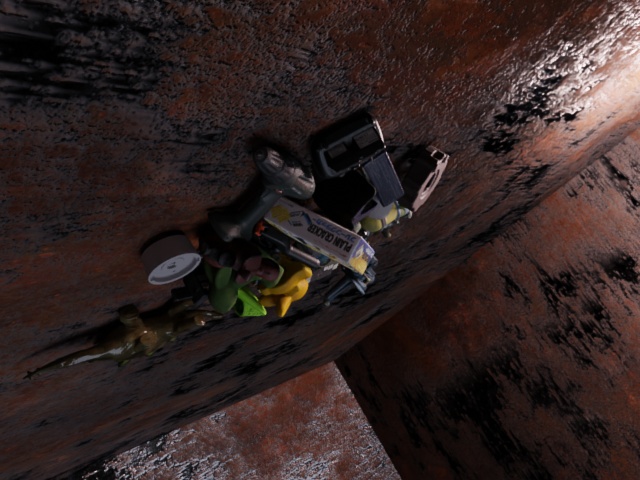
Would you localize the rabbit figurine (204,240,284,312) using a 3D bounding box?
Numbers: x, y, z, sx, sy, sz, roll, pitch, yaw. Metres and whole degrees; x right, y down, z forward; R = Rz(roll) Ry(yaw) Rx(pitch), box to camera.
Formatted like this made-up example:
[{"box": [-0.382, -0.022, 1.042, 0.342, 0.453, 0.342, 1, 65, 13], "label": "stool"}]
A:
[{"box": [-0.189, 0.085, 1.213, 0.170, 0.121, 0.159, -51, 138, -12], "label": "rabbit figurine"}]

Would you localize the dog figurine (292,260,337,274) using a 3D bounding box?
[{"box": [0.013, 0.044, 1.548, 0.191, 0.121, 0.172, -22, 161, 15], "label": "dog figurine"}]

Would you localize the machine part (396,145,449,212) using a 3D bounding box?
[{"box": [0.262, -0.153, 1.374, 0.179, 0.056, 0.179, -49, 163, -22], "label": "machine part"}]

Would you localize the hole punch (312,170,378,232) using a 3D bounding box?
[{"box": [0.058, -0.091, 1.200, 0.116, 0.142, 0.092, -43, 165, -1], "label": "hole punch"}]

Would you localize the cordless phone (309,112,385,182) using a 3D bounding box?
[{"box": [0.050, -0.169, 1.091, 0.147, 0.089, 0.184, -29, 173, -10], "label": "cordless phone"}]

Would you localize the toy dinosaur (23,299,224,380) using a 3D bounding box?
[{"box": [-0.445, 0.237, 1.288, 0.471, 0.105, 0.198, -9, 155, -40], "label": "toy dinosaur"}]

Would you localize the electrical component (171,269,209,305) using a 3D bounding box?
[{"box": [-0.285, 0.108, 1.252, 0.119, 0.075, 0.048, -3, 147, -50], "label": "electrical component"}]

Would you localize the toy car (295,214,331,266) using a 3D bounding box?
[{"box": [-0.003, -0.004, 1.346, 0.161, 0.109, 0.103, -41, 162, 24], "label": "toy car"}]

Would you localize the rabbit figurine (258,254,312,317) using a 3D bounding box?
[{"box": [-0.083, 0.121, 1.418, 0.162, 0.122, 0.173, -60, 156, -8], "label": "rabbit figurine"}]

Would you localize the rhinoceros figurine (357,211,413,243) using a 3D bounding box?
[{"box": [0.183, -0.058, 1.575, 0.190, 0.073, 0.112, -23, 149, -20], "label": "rhinoceros figurine"}]

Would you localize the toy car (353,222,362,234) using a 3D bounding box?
[{"box": [0.017, -0.003, 1.433, 0.202, 0.073, 0.056, -36, 165, 13], "label": "toy car"}]

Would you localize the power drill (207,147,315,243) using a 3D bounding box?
[{"box": [-0.118, -0.087, 1.023, 0.207, 0.086, 0.232, -46, 161, 17], "label": "power drill"}]

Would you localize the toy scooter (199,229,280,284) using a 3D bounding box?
[{"box": [-0.170, 0.039, 1.075, 0.075, 0.184, 0.135, -64, 179, 12], "label": "toy scooter"}]

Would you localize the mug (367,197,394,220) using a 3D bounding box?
[{"box": [0.164, -0.118, 1.369, 0.109, 0.081, 0.107, -15, 146, -28], "label": "mug"}]

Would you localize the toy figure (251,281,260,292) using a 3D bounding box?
[{"box": [-0.158, 0.107, 1.471, 0.058, 0.064, 0.154, 3, 161, 14], "label": "toy figure"}]

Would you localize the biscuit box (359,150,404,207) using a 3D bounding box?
[{"box": [0.132, -0.148, 1.212, 0.063, 0.059, 0.202, -34, 149, 3], "label": "biscuit box"}]

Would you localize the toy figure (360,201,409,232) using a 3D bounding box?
[{"box": [0.184, -0.083, 1.470, 0.180, 0.089, 0.082, -19, 153, -27], "label": "toy figure"}]

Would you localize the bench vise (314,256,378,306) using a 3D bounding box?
[{"box": [0.101, 0.141, 1.867, 0.240, 0.129, 0.223, -40, 163, 2], "label": "bench vise"}]

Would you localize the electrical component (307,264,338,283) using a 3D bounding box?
[{"box": [-0.006, 0.077, 1.634, 0.134, 0.058, 0.114, -25, 162, -21], "label": "electrical component"}]
